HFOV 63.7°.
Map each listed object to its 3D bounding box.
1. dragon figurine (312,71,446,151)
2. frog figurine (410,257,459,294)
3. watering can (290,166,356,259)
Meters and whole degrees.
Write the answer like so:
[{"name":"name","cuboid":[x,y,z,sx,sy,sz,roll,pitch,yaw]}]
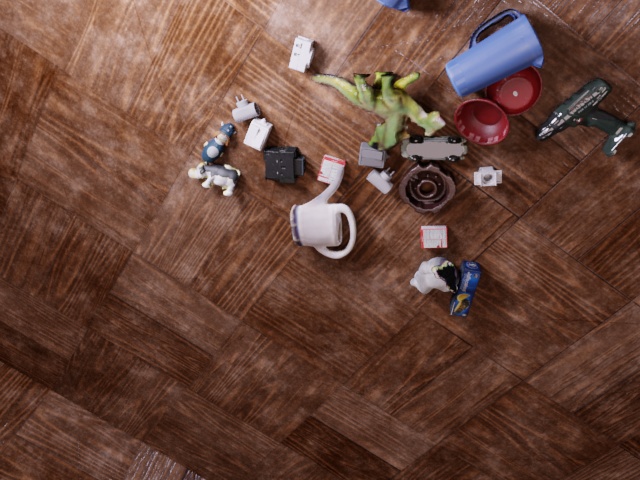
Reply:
[{"name":"dragon figurine","cuboid":[0.172,-0.377,1.520,0.411,0.124,0.238,8,117,27]},{"name":"frog figurine","cuboid":[0.397,0.129,1.784,0.137,0.125,0.157,28,157,-16]},{"name":"watering can","cuboid":[0.005,-0.087,1.719,0.224,0.106,0.341,-1,119,12]}]
